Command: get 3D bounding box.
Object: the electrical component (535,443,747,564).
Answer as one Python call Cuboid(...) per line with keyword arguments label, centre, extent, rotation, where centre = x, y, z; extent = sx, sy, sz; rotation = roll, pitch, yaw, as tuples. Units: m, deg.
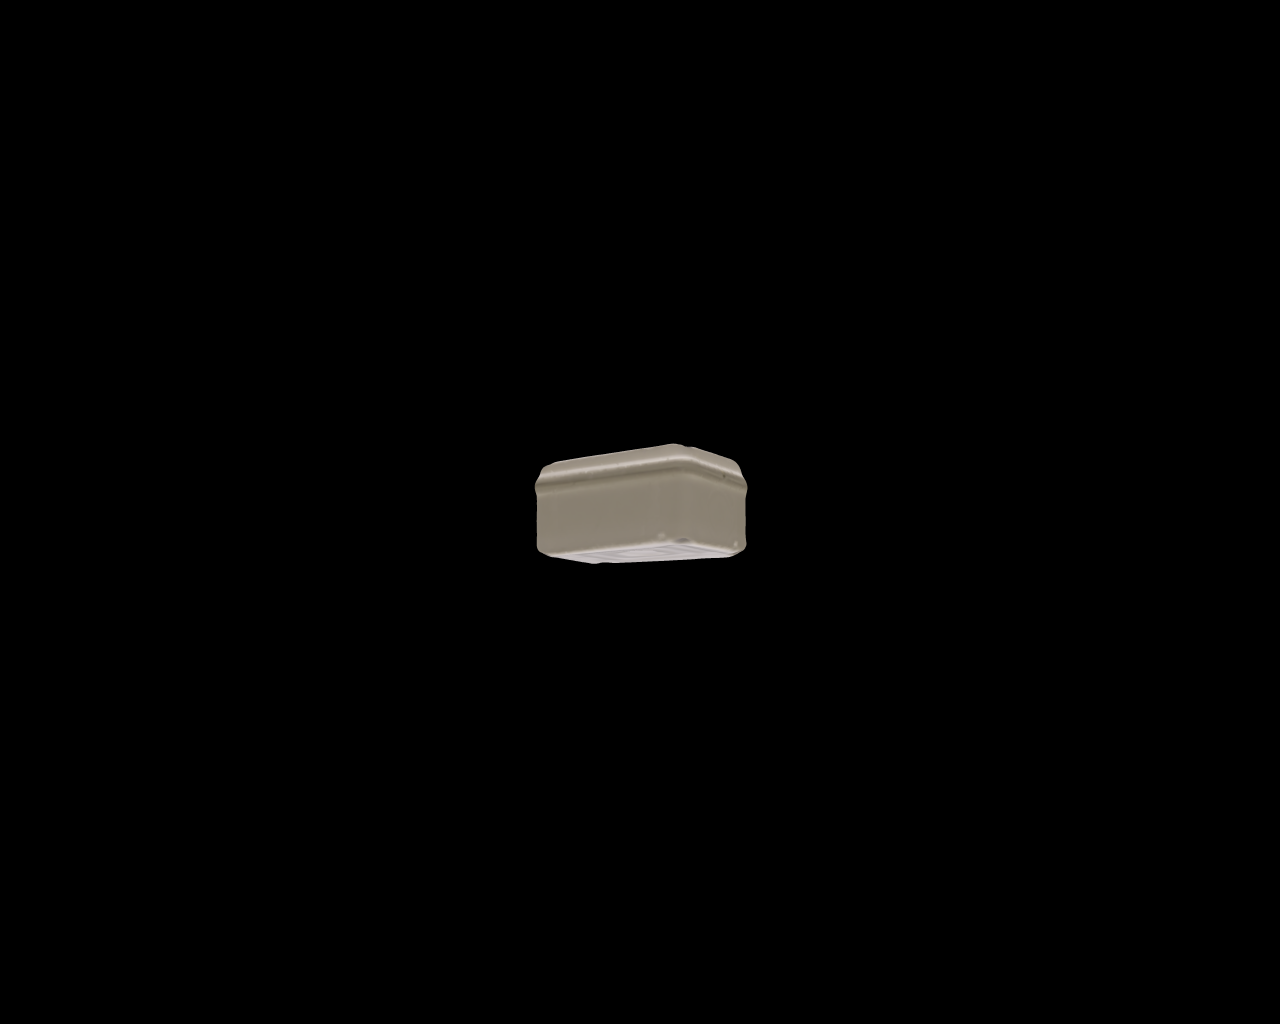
Cuboid(label="electrical component", centre=(0.001, -0.003, 0.650), extent=(0.113, 0.057, 0.078), rotation=(-5, -10, 32))
